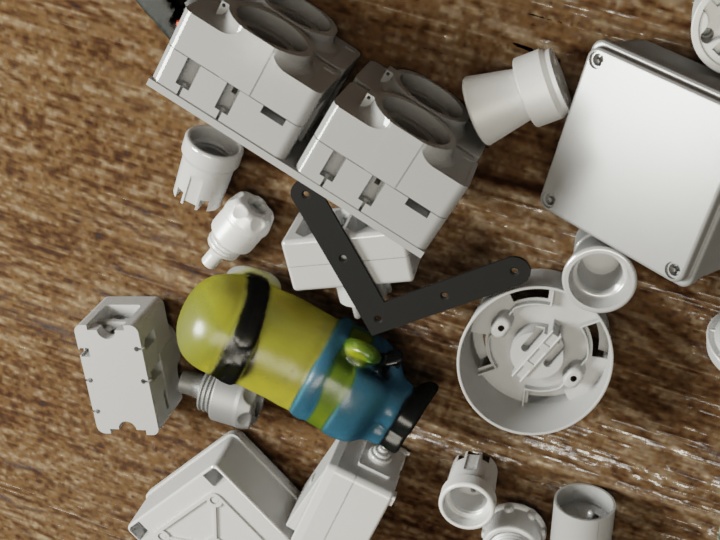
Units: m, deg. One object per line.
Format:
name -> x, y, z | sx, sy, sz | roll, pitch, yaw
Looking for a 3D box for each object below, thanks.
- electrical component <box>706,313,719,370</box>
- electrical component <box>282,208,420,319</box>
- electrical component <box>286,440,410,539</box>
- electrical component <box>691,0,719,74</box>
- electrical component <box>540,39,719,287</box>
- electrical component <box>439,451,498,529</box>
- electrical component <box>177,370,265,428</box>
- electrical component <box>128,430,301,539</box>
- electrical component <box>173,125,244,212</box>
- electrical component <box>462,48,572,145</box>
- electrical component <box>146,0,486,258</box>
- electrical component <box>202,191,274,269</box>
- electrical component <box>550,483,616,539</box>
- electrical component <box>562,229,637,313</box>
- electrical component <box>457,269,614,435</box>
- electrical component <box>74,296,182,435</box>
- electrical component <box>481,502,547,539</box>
electrical component -> 0.249, 0.034, 0.665 | 0.058, 0.078, 0.057 | 15, 138, 7
electrical component -> 0.000, 0.000, 0.724 | 0.083, 0.047, 0.075 | -5, 118, 16
electrical component -> -0.008, 0.160, 0.792 | 0.061, 0.061, 0.096 | 25, 118, 2
electrical component -> 0.214, -0.141, 0.604 | 0.055, 0.047, 0.055 | 6, 116, 12
electrical component -> 0.173, -0.064, 0.620 | 0.109, 0.056, 0.108 | 35, 124, 34
electrical component -> 0.080, 0.157, 0.777 | 0.040, 0.046, 0.040 | 6, 115, 12
electrical component -> -0.103, 0.090, 0.794 | 0.062, 0.043, 0.043 | 15, 117, 8
electrical component -> -0.103, 0.197, 0.836 | 0.109, 0.056, 0.108 | -38, 101, 26
electrical component -> -0.103, -0.068, 0.724 | 0.040, 0.040, 0.046 | 25, 124, 2
electrical component -> 0.096, -0.105, 0.652 | 0.055, 0.045, 0.045 | -18, 109, 21
electrical component -> -0.017, -0.100, 0.649 | 0.186, 0.105, 0.060 | 32, 117, -2
electrical component -> -0.088, -0.024, 0.743 | 0.035, 0.035, 0.061 | 40, 119, -6
electrical component -> 0.159, 0.200, 0.779 | 0.043, 0.043, 0.081 | 6, 116, 12
electrical component -> 0.151, -0.007, 0.672 | 0.044, 0.065, 0.044 | 6, 116, 12
electrical component -> 0.117, 0.051, 0.708 | 0.099, 0.064, 0.099 | 6, 116, 12
electrical component -> -0.168, 0.068, 0.793 | 0.050, 0.055, 0.089 | 0, 114, 14
electrical component -> 0.110, 0.203, 0.782 | 0.048, 0.062, 0.048 | 6, 115, 12
